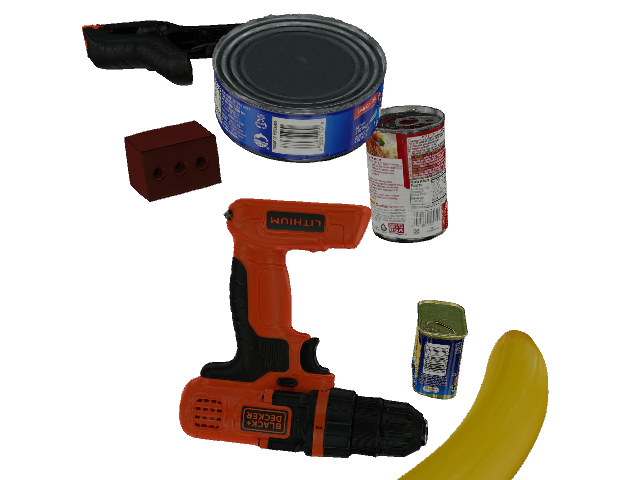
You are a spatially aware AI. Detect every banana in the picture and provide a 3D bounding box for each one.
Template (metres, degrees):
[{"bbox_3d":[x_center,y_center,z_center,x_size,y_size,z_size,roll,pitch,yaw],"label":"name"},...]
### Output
[{"bbox_3d":[0.073,0.104,0.552,0.070,0.037,0.197,22,41,37],"label":"banana"}]

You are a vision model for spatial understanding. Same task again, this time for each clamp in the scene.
[{"bbox_3d":[-0.118,-0.157,0.855,0.172,0.039,0.120,20,28,41],"label":"clamp"}]

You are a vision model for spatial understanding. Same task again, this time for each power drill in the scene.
[{"bbox_3d":[-0.007,0.065,0.786,0.184,0.187,0.057,5,0,4],"label":"power drill"}]

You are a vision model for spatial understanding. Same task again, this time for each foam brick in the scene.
[{"bbox_3d":[-0.144,-0.078,1.036,0.078,0.053,0.051,-17,31,-22],"label":"foam brick"}]

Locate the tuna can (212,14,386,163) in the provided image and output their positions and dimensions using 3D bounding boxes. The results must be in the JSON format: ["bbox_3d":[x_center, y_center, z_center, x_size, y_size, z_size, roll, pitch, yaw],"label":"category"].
[{"bbox_3d":[-0.011,-0.077,0.533,0.086,0.034,0.086,2,43,-2],"label":"tuna can"}]

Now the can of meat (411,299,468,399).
[{"bbox_3d":[0.139,0.129,1.267,0.057,0.084,0.102,7,19,2],"label":"can of meat"}]

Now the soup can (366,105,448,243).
[{"bbox_3d":[0.075,-0.057,0.911,0.068,0.102,0.068,-4,23,2],"label":"soup can"}]
